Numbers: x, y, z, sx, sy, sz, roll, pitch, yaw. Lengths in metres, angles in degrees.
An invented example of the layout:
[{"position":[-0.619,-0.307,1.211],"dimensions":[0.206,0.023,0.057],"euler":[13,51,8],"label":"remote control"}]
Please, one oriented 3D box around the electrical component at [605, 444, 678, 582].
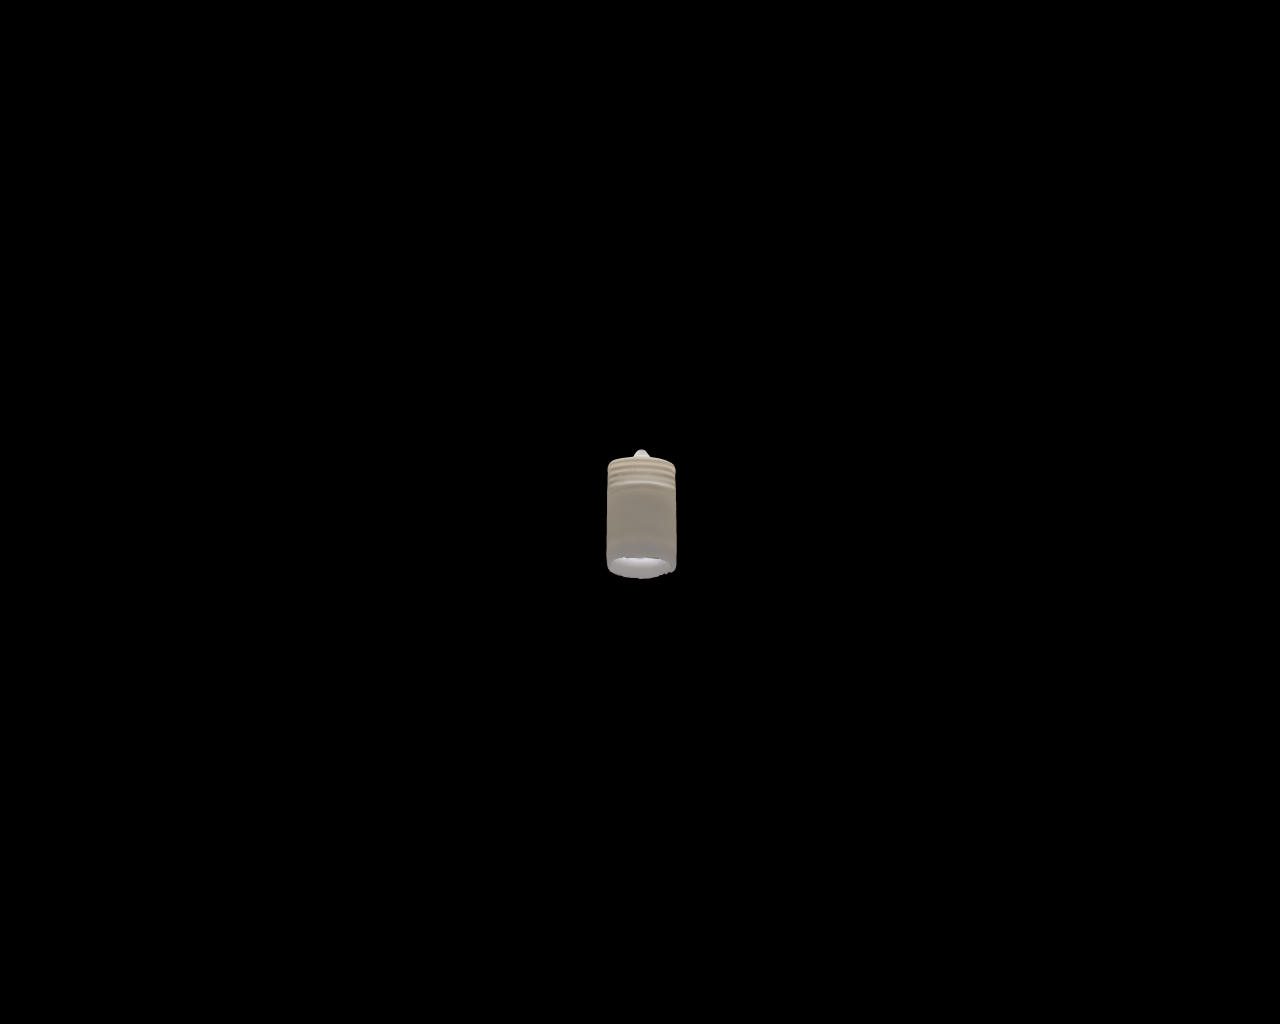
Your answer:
[{"position":[0.001,-0.003,0.650],"dimensions":[0.043,0.081,0.043],"euler":[0,-22,0],"label":"electrical component"}]
